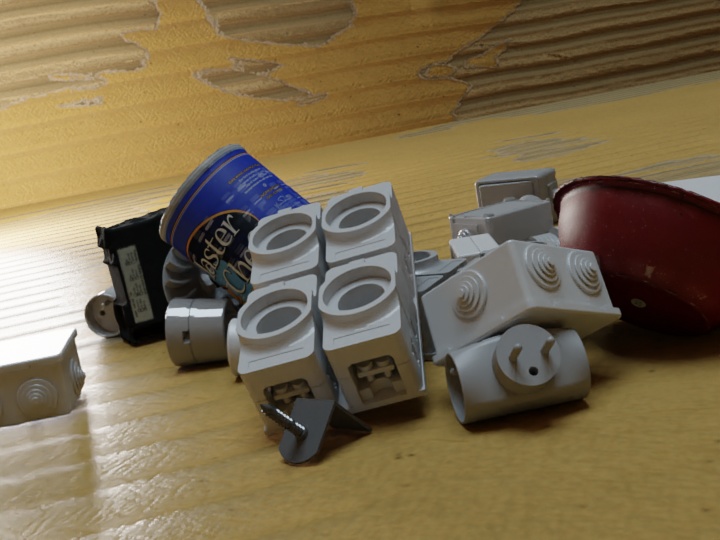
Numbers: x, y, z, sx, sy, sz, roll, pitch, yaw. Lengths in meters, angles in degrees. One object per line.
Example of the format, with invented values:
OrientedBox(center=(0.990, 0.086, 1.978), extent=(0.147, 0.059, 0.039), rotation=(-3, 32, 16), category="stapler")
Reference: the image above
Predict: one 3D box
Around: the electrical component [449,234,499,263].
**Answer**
OrientedBox(center=(0.122, -0.003, 0.941), extent=(0.076, 0.047, 0.083), rotation=(-9, 11, 1), category="electrical component")

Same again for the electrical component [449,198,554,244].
OrientedBox(center=(0.132, -0.030, 1.029), extent=(0.096, 0.061, 0.062), rotation=(-16, 12, -31), category="electrical component")

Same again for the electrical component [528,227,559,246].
OrientedBox(center=(0.188, -0.019, 0.975), extent=(0.081, 0.043, 0.043), rotation=(-13, 11, -14), category="electrical component")

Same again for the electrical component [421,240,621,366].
OrientedBox(center=(0.099, 0.023, 0.676), extent=(0.100, 0.048, 0.100), rotation=(6, -30, -41), category="electrical component")

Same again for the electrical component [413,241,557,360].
OrientedBox(center=(0.072, 0.023, 0.816), extent=(0.186, 0.060, 0.105), rotation=(-4, 12, 25), category="electrical component")

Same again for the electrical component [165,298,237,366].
OrientedBox(center=(-0.127, 0.049, 0.875), extent=(0.047, 0.055, 0.055), rotation=(-4, 12, 8), category="electrical component")

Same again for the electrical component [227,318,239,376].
OrientedBox(center=(-0.064, 0.057, 0.817), extent=(0.065, 0.044, 0.044), rotation=(-4, 12, 7), category="electrical component")

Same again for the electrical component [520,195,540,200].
OrientedBox(center=(0.170, -0.051, 1.161), extent=(0.044, 0.044, 0.065), rotation=(1, 20, 43), category="electrical component")

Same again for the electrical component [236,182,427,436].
OrientedBox(center=(-0.019, 0.016, 0.729), extent=(0.105, 0.060, 0.186), rotation=(-16, 32, 9), category="electrical component")

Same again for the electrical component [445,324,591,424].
OrientedBox(center=(0.094, 0.056, 0.624), extent=(0.077, 0.043, 0.079), rotation=(-11, -23, -7), category="electrical component")

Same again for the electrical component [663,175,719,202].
OrientedBox(center=(0.277, -0.033, 0.923), extent=(0.105, 0.060, 0.186), rotation=(-6, 12, 17), category="electrical component")

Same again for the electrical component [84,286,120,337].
OrientedBox(center=(-0.219, 0.033, 1.060), extent=(0.079, 0.043, 0.077), rotation=(-7, 11, 14), category="electrical component")

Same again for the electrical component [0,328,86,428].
OrientedBox(center=(-0.261, 0.085, 0.822), extent=(0.100, 0.048, 0.099), rotation=(-11, 11, -5), category="electrical component")

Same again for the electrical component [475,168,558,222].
OrientedBox(center=(0.186, -0.080, 1.234), extent=(0.096, 0.061, 0.061), rotation=(-2, 13, 33), category="electrical component")
